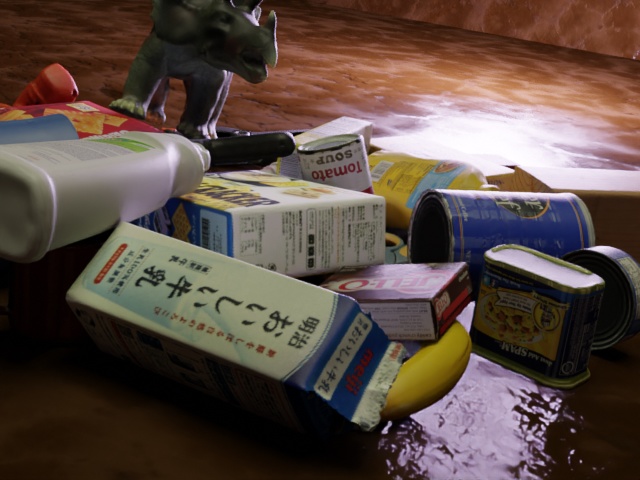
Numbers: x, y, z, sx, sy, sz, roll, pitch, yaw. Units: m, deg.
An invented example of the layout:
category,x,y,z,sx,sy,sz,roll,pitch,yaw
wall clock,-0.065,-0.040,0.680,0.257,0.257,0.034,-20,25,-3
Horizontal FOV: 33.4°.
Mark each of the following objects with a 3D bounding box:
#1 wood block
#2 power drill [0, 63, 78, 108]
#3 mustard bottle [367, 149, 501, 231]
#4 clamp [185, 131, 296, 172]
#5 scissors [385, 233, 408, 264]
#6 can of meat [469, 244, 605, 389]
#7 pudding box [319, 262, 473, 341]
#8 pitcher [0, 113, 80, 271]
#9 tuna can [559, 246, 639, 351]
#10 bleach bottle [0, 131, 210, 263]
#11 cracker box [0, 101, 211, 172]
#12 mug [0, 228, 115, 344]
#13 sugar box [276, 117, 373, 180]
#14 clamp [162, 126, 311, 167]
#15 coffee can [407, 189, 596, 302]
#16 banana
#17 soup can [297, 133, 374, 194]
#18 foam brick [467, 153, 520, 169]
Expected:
category,x,y,z,sx,sy,sz,roll,pitch,yaw
wood block,0.310,-0.021,1.123,0.205,0.091,0.090,2,20,-17
power drill,-0.363,-0.160,1.185,0.187,0.185,0.057,-9,60,-56
mustard bottle,0.116,-0.045,1.106,0.192,0.058,0.096,12,48,43
clamp,-0.110,-0.086,1.041,0.171,0.039,0.120,-8,-3,-28
scissors,0.046,0.021,1.020,0.096,0.016,0.201,21,23,39
can of meat,0.171,0.058,0.850,0.102,0.084,0.057,22,24,39
pudding box,0.053,0.048,0.836,0.114,0.039,0.089,-5,13,26
pitcher,-0.323,-0.032,0.879,0.242,0.149,0.145,-8,66,-30
tuna can,0.235,0.048,0.901,0.033,0.086,0.086,-9,25,-44
bleach bottle,-0.161,-0.045,0.810,0.103,0.068,0.250,18,19,26
cracker box,-0.246,-0.089,1.147,0.214,0.072,0.163,22,24,35
mug,-0.204,0.028,0.804,0.117,0.081,0.093,-5,22,-33
sugar box,0.004,-0.075,1.168,0.048,0.093,0.176,14,19,17
clamp,-0.094,-0.114,1.330,0.210,0.036,0.164,4,20,-3
coffee can,0.163,0.006,0.971,0.140,0.103,0.103,1,20,-16
banana,0.077,0.092,0.801,0.070,0.037,0.197,-9,13,15
soup can,0.020,-0.048,1.052,0.068,0.102,0.068,-11,15,3
foam brick,0.195,-0.073,1.296,0.078,0.053,0.051,-1,21,-27
